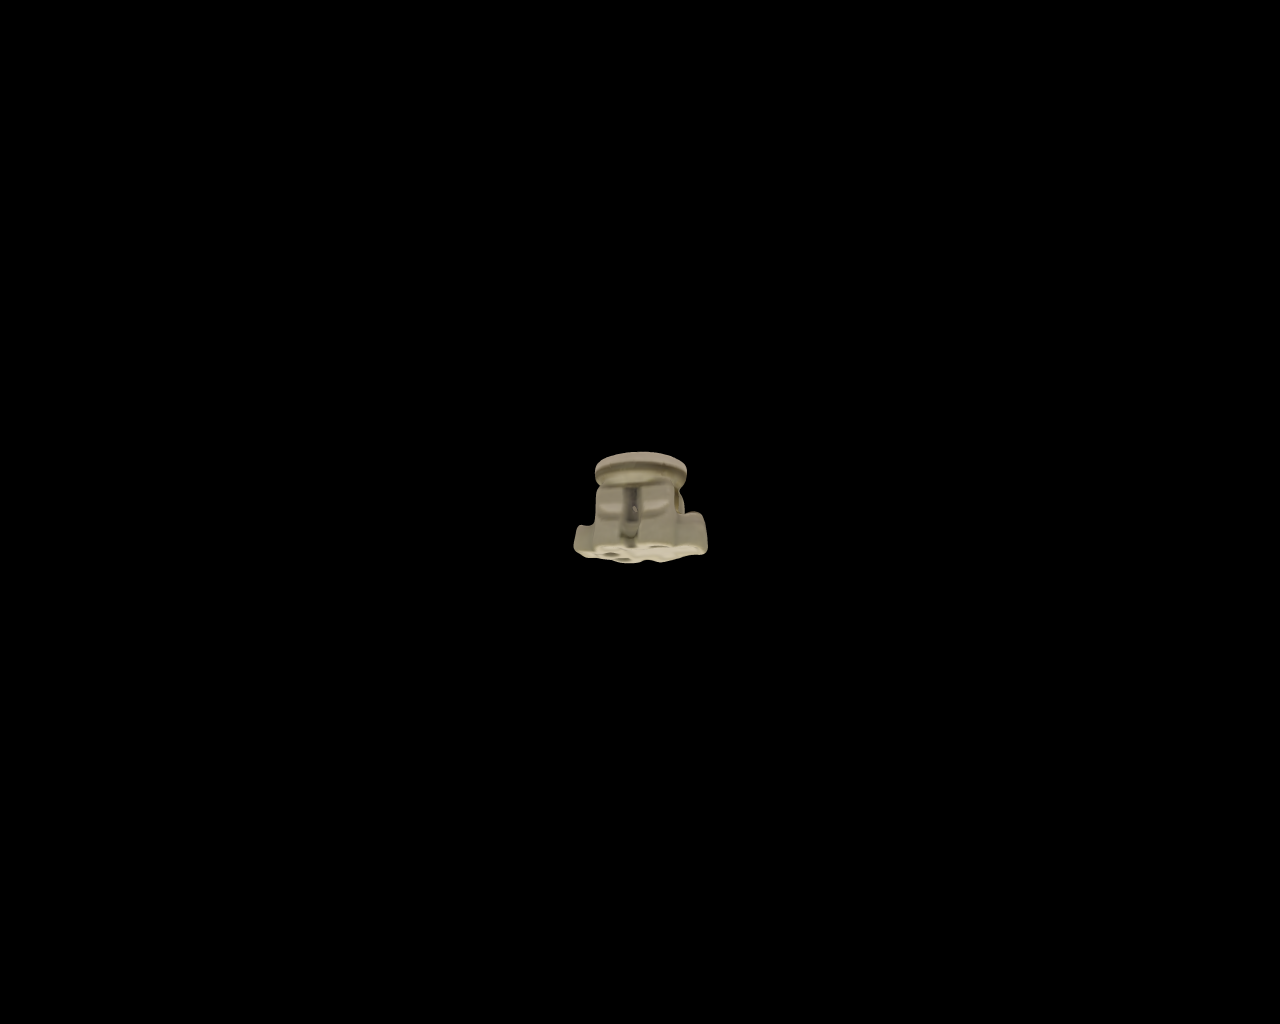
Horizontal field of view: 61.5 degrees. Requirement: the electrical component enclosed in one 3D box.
[{"bbox_3d":[0.001,-0.003,0.650,0.078,0.057,0.058,-4,-15,14],"label":"electrical component"}]
